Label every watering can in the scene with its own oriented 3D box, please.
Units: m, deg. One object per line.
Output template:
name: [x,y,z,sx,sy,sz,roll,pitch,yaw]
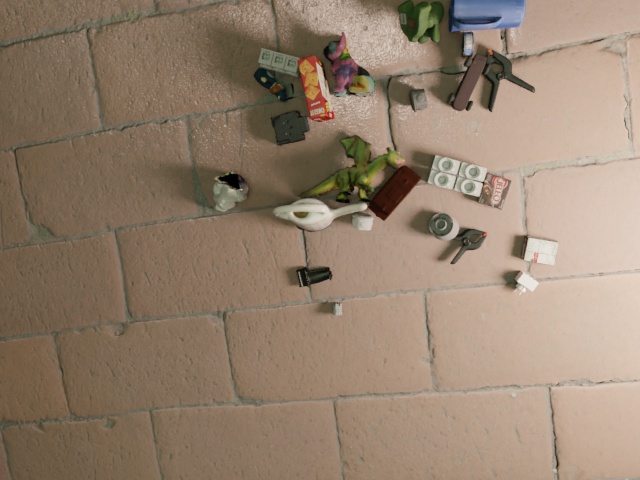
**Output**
watering can: [0.006,-0.095,1.881,0.347,0.222,0.105,-1,80,10]

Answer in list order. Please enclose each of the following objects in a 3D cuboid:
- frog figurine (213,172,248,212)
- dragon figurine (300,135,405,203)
frog figurine: [-0.350,-0.181,2.007,0.137,0.126,0.155,13,136,0]
dragon figurine: [0.111,-0.268,1.916,0.410,0.121,0.245,2,79,24]
